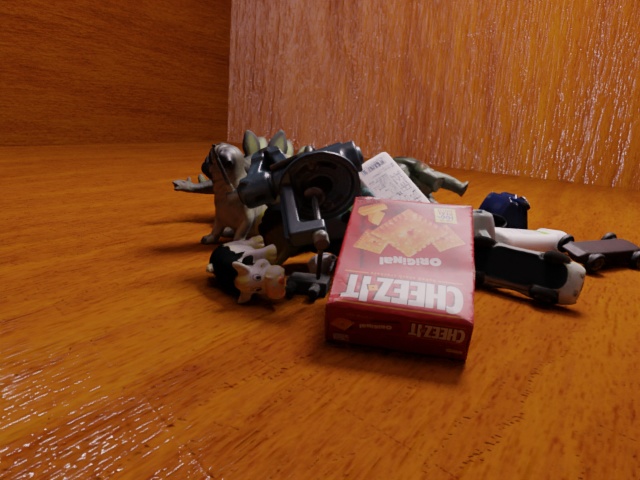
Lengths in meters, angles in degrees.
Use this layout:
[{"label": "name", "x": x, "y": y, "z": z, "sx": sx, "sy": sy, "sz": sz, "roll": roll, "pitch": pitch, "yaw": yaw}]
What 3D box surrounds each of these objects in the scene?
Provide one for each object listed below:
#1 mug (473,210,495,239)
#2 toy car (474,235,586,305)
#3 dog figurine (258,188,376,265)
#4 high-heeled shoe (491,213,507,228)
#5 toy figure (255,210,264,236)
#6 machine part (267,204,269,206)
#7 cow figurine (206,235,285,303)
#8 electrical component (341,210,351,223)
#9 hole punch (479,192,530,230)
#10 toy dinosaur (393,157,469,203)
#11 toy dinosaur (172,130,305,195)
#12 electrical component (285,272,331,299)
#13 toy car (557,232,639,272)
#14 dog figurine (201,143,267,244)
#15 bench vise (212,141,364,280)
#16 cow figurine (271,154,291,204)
[{"label": "mug", "x": 0.276, "y": 0.002, "z": 0.957, "sx": 0.081, "sy": 0.107, "sz": 0.109, "roll": 2, "pitch": 12, "yaw": -3}, {"label": "toy car", "x": 0.306, "y": 0.046, "z": 0.844, "sx": 0.202, "sy": 0.073, "sz": 0.056, "roll": 15, "pitch": -11, "yaw": 39}, {"label": "dog figurine", "x": -0.002, "y": -0.003, "z": 0.918, "sx": 0.219, "sy": 0.191, "sz": 0.109, "roll": -30, "pitch": 35, "yaw": -5}, {"label": "high-heeled shoe", "x": 0.268, "y": -0.030, "z": 1.050, "sx": 0.145, "sy": 0.086, "sz": 0.248, "roll": -19, "pitch": -18, "yaw": 29}, {"label": "toy figure", "x": -0.042, "y": -0.044, "z": 1.008, "sx": 0.180, "sy": 0.089, "sz": 0.082, "roll": -34, "pitch": 22, "yaw": -26}, {"label": "machine part", "x": -0.099, "y": -0.105, "z": 1.349, "sx": 0.243, "sy": 0.079, "sz": 0.079, "roll": 1, "pitch": 14, "yaw": -13}, {"label": "cow figurine", "x": -0.107, "y": 0.042, "z": 0.761, "sx": 0.098, "sy": 0.068, "sz": 0.167, "roll": -7, "pitch": 13, "yaw": -19}, {"label": "electrical component", "x": 0.092, "y": -0.009, "z": 0.838, "sx": 0.119, "sy": 0.048, "sz": 0.075, "roll": 16, "pitch": -30, "yaw": -27}, {"label": "hole punch", "x": 0.393, "y": -0.044, "z": 1.184, "sx": 0.092, "sy": 0.115, "sz": 0.142, "roll": -6, "pitch": 14, "yaw": -5}, {"label": "toy dinosaur", "x": 0.201, "y": -0.128, "z": 1.197, "sx": 0.192, "sy": 0.131, "sz": 0.404, "roll": 29, "pitch": 7, "yaw": 28}, {"label": "toy dinosaur", "x": -0.109, "y": -0.151, "z": 1.245, "sx": 0.471, "sy": 0.198, "sz": 0.105, "roll": -5, "pitch": -2, "yaw": -30}, {"label": "electrical component", "x": -0.019, "y": 0.064, "z": 0.794, "sx": 0.063, "sy": 0.021, "sz": 0.094, "roll": 6, "pitch": 14, "yaw": 10}, {"label": "toy car", "x": 0.552, "y": 0.026, "z": 1.055, "sx": 0.202, "sy": 0.053, "sz": 0.089, "roll": -4, "pitch": 34, "yaw": -29}, {"label": "dog figurine", "x": -0.145, "y": -0.088, "z": 1.030, "sx": 0.121, "sy": 0.190, "sz": 0.172, "roll": 9, "pitch": 13, "yaw": 20}, {"label": "bench vise", "x": -0.035, "y": -0.064, "z": 0.782, "sx": 0.224, "sy": 0.128, "sz": 0.241, "roll": -9, "pitch": 40, "yaw": -2}, {"label": "cow figurine", "x": -0.066, "y": -0.111, "z": 1.132, "sx": 0.085, "sy": 0.195, "sz": 0.127, "roll": -38, "pitch": -8, "yaw": 39}]
